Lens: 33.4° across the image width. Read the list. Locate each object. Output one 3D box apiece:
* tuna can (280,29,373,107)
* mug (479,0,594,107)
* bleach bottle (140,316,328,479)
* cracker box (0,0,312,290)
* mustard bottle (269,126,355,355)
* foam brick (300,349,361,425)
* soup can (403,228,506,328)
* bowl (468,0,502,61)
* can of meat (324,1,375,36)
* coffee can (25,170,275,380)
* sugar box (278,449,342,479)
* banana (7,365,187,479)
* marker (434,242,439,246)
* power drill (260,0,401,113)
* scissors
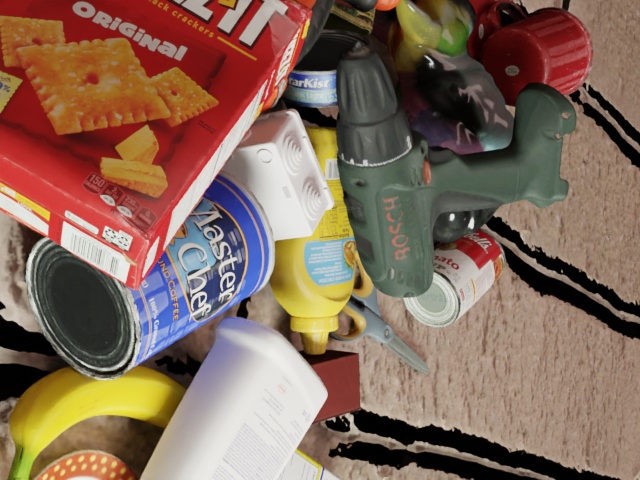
[{"bbox_3d":[0.002,-0.143,0.884,0.086,0.086,0.034,-42,139,-43],"label":"tuna can"},{"bbox_3d":[0.207,-0.191,1.068,0.081,0.093,0.117,-26,83,-44],"label":"mug"},{"bbox_3d":[-0.092,0.183,0.747,0.250,0.068,0.102,-57,134,-23],"label":"bleach bottle"},{"bbox_3d":[-0.125,-0.101,0.664,0.164,0.072,0.213,31,59,0],"label":"cracker box"},{"bbox_3d":[-0.006,0.001,0.903,0.096,0.058,0.191,-7,97,-58],"label":"mustard bottle"},{"bbox_3d":[-0.008,0.124,0.910,0.078,0.053,0.051,-5,95,-52],"label":"foam brick"},{"bbox_3d":[0.135,0.037,1.081,0.102,0.069,0.068,-36,119,-45],"label":"soup can"},{"bbox_3d":[0.141,-0.212,1.091,0.161,0.055,0.162,-3,94,-53],"label":"bowl"},{"bbox_3d":[0.009,-0.228,0.919,0.101,0.058,0.084,14,83,-51],"label":"can of meat"},{"bbox_3d":[-0.113,0.019,0.729,0.140,0.103,0.103,-31,115,-47],"label":"coffee can"},{"bbox_3d":[-0.038,0.218,0.881,0.176,0.048,0.093,48,53,-46],"label":"sugar box"},{"bbox_3d":[-0.146,0.117,0.740,0.197,0.037,0.069,-2,88,-56],"label":"banana"},{"bbox_3d":[0.083,0.002,1.052,0.120,0.020,0.020,-10,99,-52],"label":"marker"},{"bbox_3d":[-0.041,-0.203,0.812,0.184,0.057,0.187,37,67,0],"label":"power drill"},{"bbox_3d":[0.059,0.068,1.025,0.201,0.016,0.096,22,74,-51],"label":"scissors"}]
